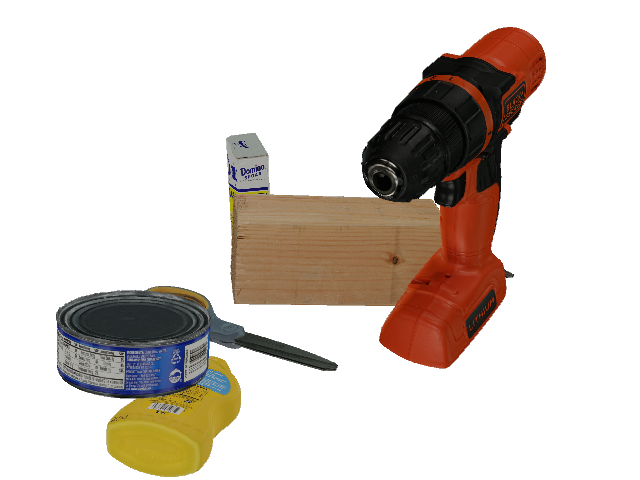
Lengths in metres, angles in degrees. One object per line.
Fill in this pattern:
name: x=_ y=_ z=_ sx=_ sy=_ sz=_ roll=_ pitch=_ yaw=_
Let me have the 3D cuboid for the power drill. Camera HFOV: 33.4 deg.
power drill: x=0.076 y=-0.017 z=0.640 sx=0.057 sy=0.188 sz=0.184 roll=22 pitch=40 yaw=25

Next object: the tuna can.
tuna can: x=-0.104 y=0.057 z=0.598 sx=0.086 sy=0.034 sz=0.086 roll=4 pitch=15 yaw=-1

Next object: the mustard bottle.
mustard bottle: x=-0.132 y=0.164 z=1.067 sx=0.096 sy=0.058 sz=0.191 roll=7 pitch=20 yaw=13

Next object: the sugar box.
sugar box: x=-0.089 y=-0.037 z=1.332 sx=0.048 sy=0.176 sz=0.093 roll=-9 pitch=24 yaw=-11

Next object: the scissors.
scissors: x=-0.087 y=0.074 z=0.793 sx=0.096 sy=0.016 sz=0.202 roll=-19 pitch=27 yaw=-34

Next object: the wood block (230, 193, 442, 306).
wood block: x=0.015 y=0.010 z=1.070 sx=0.206 sy=0.091 sz=0.090 roll=2 pitch=19 yaw=-8
